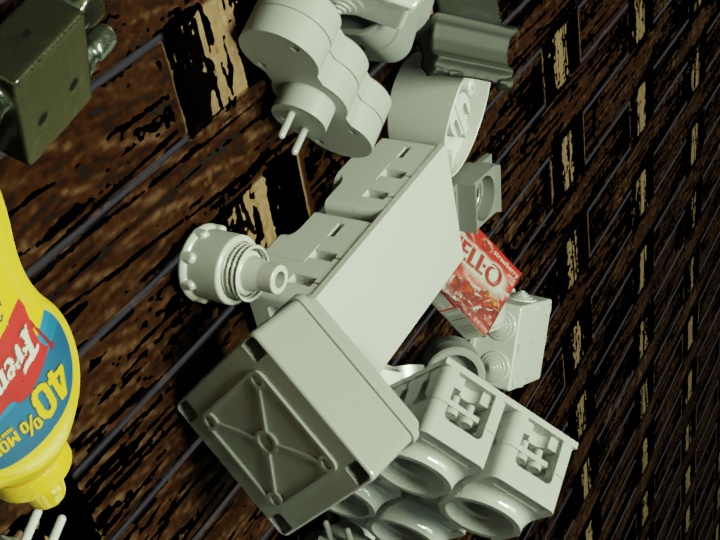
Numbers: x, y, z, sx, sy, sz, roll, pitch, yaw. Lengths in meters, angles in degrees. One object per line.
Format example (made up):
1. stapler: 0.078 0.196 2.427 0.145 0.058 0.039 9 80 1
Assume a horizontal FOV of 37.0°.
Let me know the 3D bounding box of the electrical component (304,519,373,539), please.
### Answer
1. electrical component: -0.010 0.215 0.806 0.044 0.077 0.079 -51 141 -39

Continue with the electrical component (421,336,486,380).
1. electrical component: 0.078 0.125 0.954 0.073 0.052 0.138 -103 -167 -78

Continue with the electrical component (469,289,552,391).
1. electrical component: 0.147 0.068 1.054 0.100 0.048 0.099 -7 107 -59

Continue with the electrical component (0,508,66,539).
1. electrical component: -0.168 0.155 0.533 0.138 0.052 0.073 44 62 -56

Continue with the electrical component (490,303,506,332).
1. electrical component: 0.110 0.023 0.976 0.045 0.045 0.055 -44 137 -45

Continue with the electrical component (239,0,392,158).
1. electrical component: -0.032 -0.108 0.674 0.138 0.052 0.073 50 58 -55

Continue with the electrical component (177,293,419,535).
1. electrical component: -0.038 0.087 0.638 0.056 0.108 0.109 -38 177 -45

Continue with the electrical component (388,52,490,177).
1. electrical component: 0.065 -0.121 0.825 0.099 0.064 0.099 -30 126 -53

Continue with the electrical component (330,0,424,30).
1. electrical component: 0.001 -0.203 0.652 0.048 0.100 0.099 132 -25 -80

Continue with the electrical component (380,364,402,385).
1. electrical component: 0.007 0.094 0.831 0.040 0.040 0.046 15 94 -61

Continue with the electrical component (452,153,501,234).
1. electrical component: 0.076 -0.061 0.866 0.081 0.064 0.042 -40 133 -48

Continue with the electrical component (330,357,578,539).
1. electrical component: 0.041 0.135 0.726 0.105 0.186 0.060 34 57 -14

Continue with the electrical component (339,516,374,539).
1. electrical component: 0.000 0.186 0.851 0.044 0.044 0.065 -43 140 -46

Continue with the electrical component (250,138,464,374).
1. electrical component: 0.000 0.000 0.761 0.186 0.060 0.105 -51 141 -39

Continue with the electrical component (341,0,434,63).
1. electrical component: 0.013 -0.190 0.719 0.059 0.054 0.095 26 78 -60

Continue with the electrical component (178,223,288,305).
1. electrical component: -0.072 0.000 0.633 0.048 0.062 0.048 -30 126 -53
